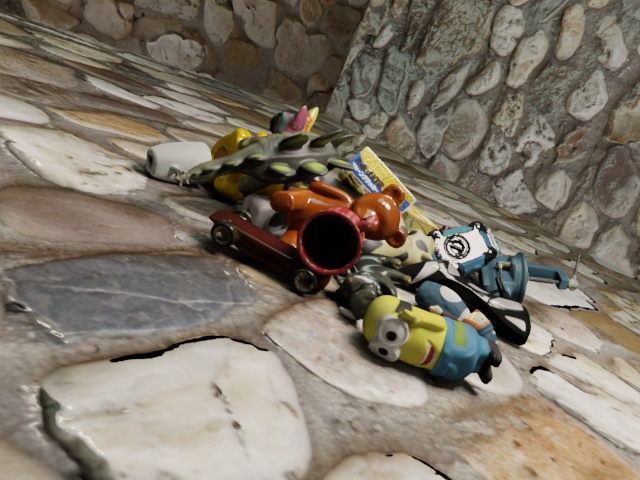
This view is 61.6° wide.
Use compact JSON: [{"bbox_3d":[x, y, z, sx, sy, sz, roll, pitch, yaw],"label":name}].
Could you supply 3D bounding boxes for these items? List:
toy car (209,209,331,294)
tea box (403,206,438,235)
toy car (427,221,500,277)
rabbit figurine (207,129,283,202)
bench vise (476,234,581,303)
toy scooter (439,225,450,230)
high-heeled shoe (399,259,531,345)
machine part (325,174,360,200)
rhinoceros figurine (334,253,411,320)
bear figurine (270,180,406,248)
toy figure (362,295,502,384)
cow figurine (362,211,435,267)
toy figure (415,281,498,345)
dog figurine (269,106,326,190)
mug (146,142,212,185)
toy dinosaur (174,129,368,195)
[{"bbox_3d":[-0.076,0.017,0.806,0.202,0.053,0.089,28,24,2],"label":"toy car"},{"bbox_3d":[0.220,-0.048,1.360,0.098,0.068,0.170,27,14,-18],"label":"tea box"},{"bbox_3d":[0.285,0.030,1.127,0.103,0.162,0.109,97,-28,-69],"label":"toy car"},{"bbox_3d":[-0.139,-0.145,1.098,0.122,0.162,0.173,24,-6,46],"label":"rabbit figurine"},{"bbox_3d":[0.436,0.069,1.184,0.241,0.128,0.224,7,24,5],"label":"bench vise"},{"bbox_3d":[0.341,0.012,1.351,0.135,0.075,0.184,23,12,-5],"label":"toy scooter"},{"bbox_3d":[0.252,0.118,0.963,0.249,0.086,0.145,4,51,-8],"label":"high-heeled shoe"},{"bbox_3d":[0.049,-0.091,1.263,0.079,0.079,0.243,11,21,-36],"label":"machine part"},{"bbox_3d":[0.076,0.066,0.826,0.112,0.073,0.190,24,16,-3],"label":"rhinoceros figurine"},{"bbox_3d":[0.035,-0.031,0.870,0.196,0.120,0.132,7,20,22],"label":"bear figurine"},{"bbox_3d":[0.142,0.132,0.706,0.180,0.082,0.089,17,6,-7],"label":"toy figure"},{"bbox_3d":[0.140,0.014,1.024,0.195,0.085,0.127,-1,68,-30],"label":"cow figurine"},{"bbox_3d":[0.228,0.126,0.883,0.155,0.057,0.064,35,58,28],"label":"toy figure"},{"bbox_3d":[-0.039,-0.182,1.184,0.192,0.219,0.108,28,21,16],"label":"dog figurine"},{"bbox_3d":[-0.263,-0.137,1.002,0.107,0.080,0.110,-5,36,-36],"label":"mug"},{"bbox_3d":[-0.067,-0.144,0.945,0.471,0.105,0.199,-22,13,-38],"label":"toy dinosaur"}]
